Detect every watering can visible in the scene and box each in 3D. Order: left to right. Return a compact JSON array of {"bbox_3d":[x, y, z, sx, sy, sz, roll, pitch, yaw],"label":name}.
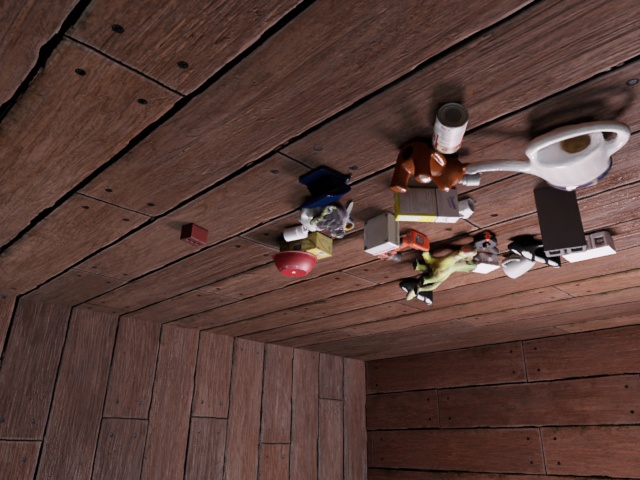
[{"bbox_3d":[0.542,-0.189,1.217,0.345,0.106,0.222,-16,153,34],"label":"watering can"}]

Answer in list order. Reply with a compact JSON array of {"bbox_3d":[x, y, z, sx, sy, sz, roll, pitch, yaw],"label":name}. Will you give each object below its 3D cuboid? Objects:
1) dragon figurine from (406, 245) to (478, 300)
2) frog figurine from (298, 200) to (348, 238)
[{"bbox_3d":[0.465,0.122,1.899,0.243,0.125,0.401,-5,152,-7],"label":"dragon figurine"},{"bbox_3d":[0.005,-0.078,1.553,0.137,0.121,0.161,1,-165,-22],"label":"frog figurine"}]
